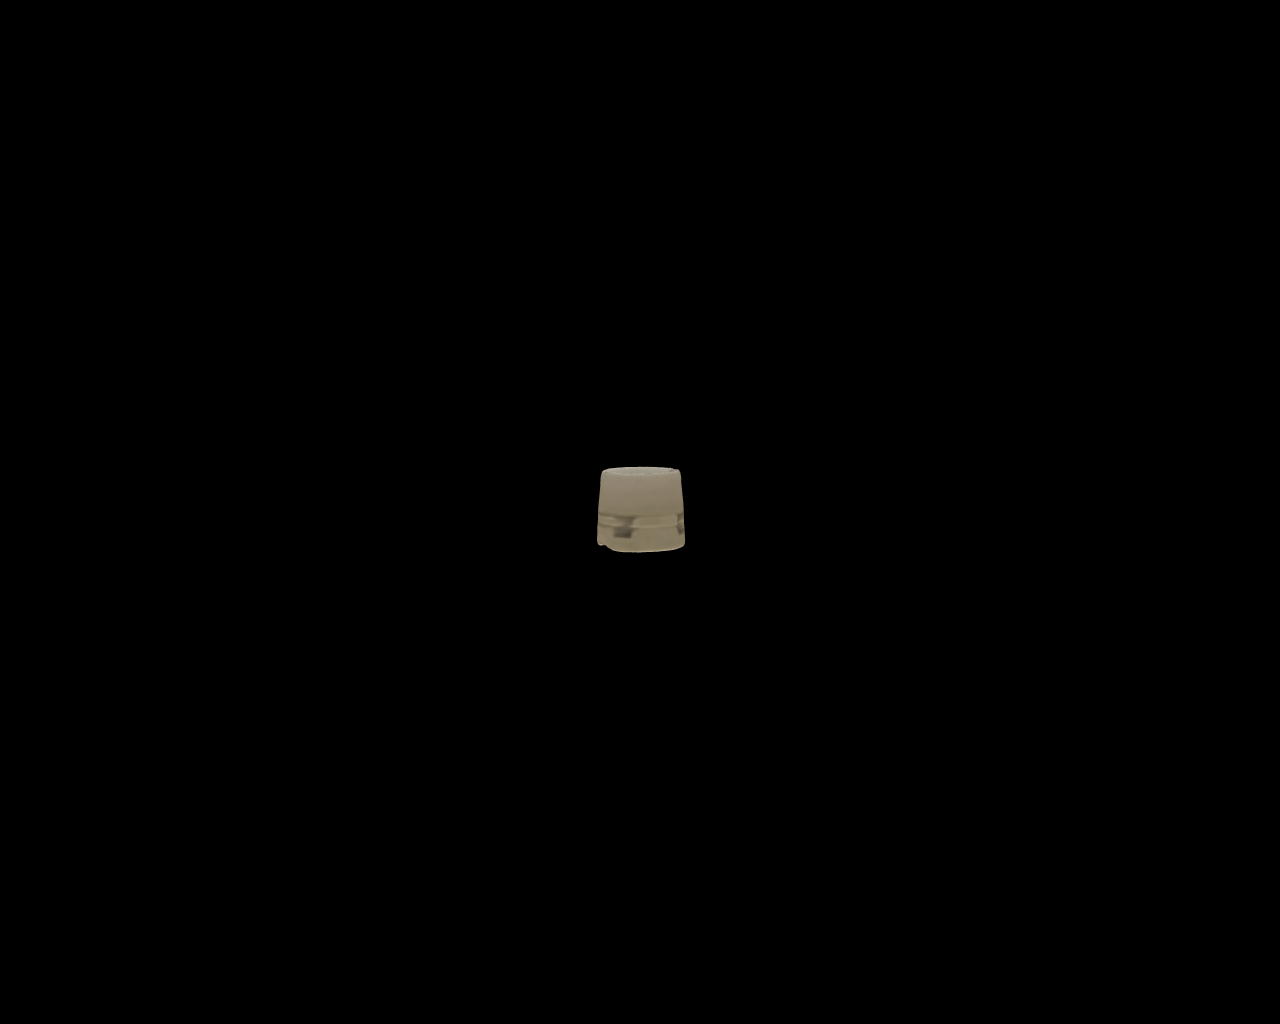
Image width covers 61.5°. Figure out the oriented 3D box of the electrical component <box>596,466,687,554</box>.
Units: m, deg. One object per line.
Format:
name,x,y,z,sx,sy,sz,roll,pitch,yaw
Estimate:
electrical component,0.001,-0.003,0.650,0.055,0.047,0.055,0,8,0
